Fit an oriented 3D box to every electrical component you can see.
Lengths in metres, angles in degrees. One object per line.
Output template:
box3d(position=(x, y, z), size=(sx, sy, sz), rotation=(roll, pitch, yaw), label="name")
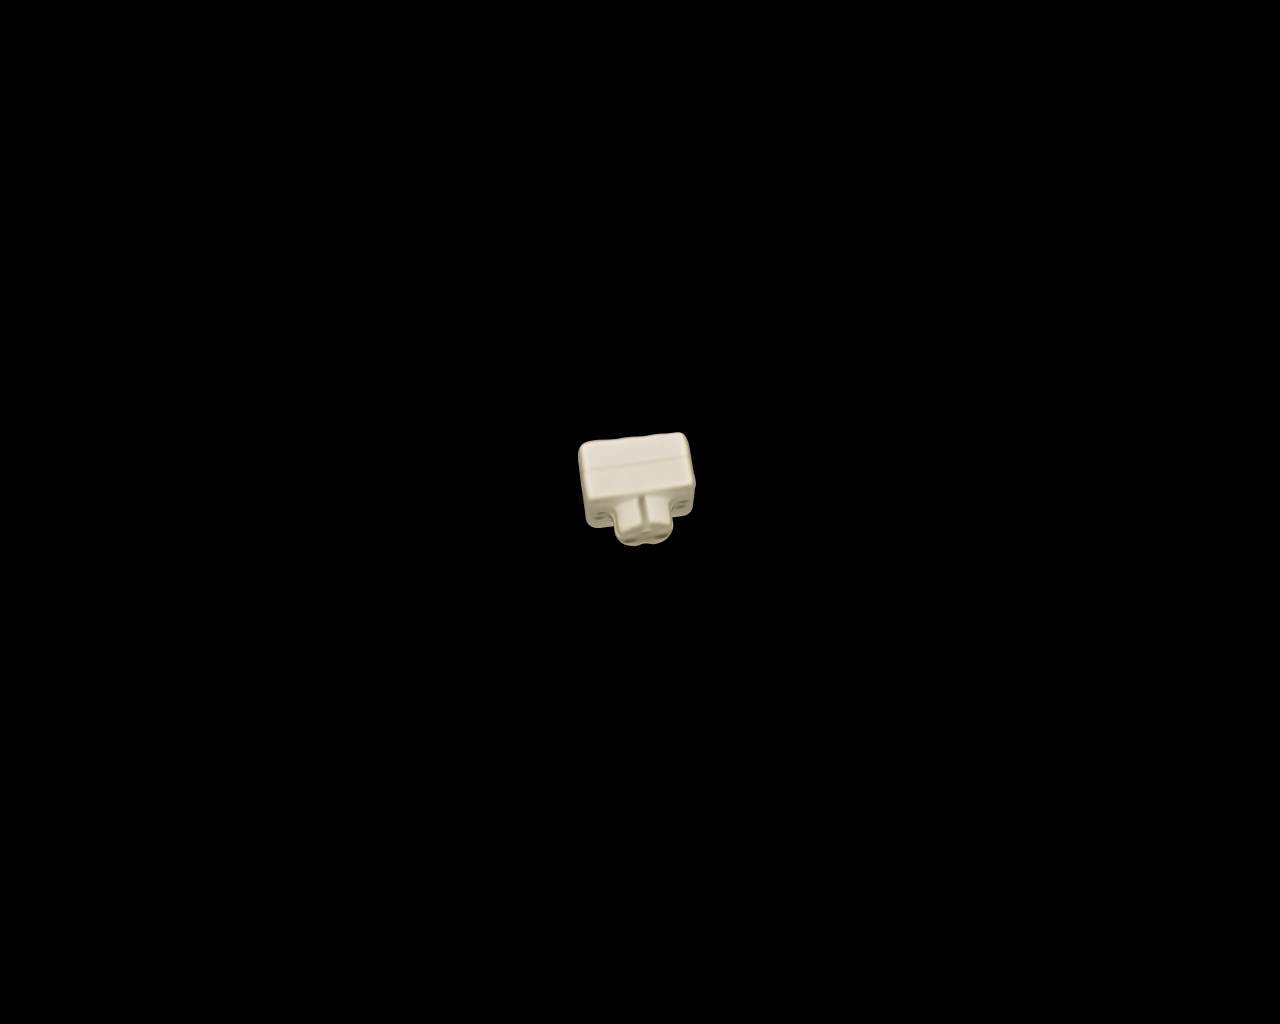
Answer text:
box3d(position=(0.001, -0.003, 0.650), size=(0.066, 0.077, 0.047), rotation=(-8, -23, -3), label="electrical component")
